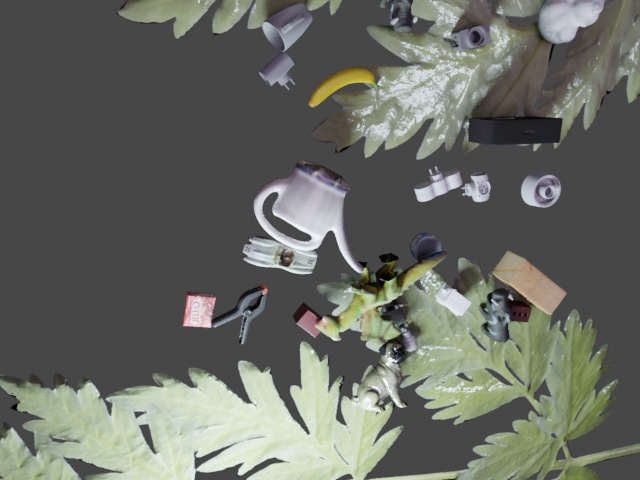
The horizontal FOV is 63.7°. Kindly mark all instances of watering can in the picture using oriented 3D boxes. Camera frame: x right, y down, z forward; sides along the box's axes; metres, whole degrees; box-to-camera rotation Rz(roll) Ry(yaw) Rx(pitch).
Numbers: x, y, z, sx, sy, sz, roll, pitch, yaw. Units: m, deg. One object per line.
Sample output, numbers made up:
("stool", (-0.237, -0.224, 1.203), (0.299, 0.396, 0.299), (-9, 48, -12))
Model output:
("watering can", (0.004, -0.067, 1.339), (0.346, 0.223, 0.105), (27, 5, -14))

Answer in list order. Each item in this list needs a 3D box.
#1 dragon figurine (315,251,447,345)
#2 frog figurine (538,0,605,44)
("dragon figurine", (0.182, 0.177, 1.446), (0.412, 0.238, 0.124), (-11, 25, -17))
("frog figurine", (0.669, -0.599, 1.378), (0.122, 0.136, 0.161), (7, 14, -17))
